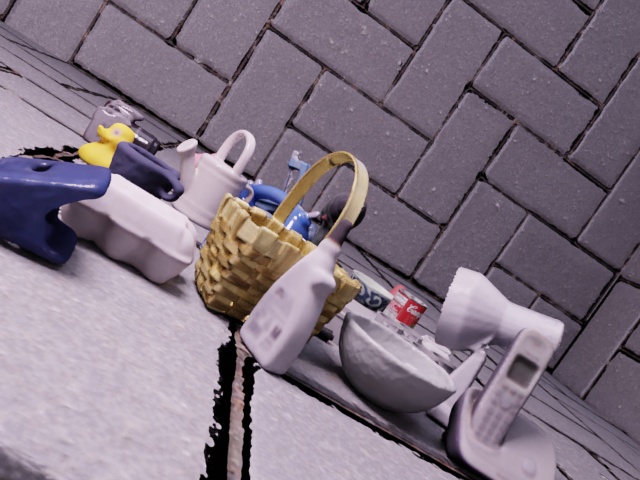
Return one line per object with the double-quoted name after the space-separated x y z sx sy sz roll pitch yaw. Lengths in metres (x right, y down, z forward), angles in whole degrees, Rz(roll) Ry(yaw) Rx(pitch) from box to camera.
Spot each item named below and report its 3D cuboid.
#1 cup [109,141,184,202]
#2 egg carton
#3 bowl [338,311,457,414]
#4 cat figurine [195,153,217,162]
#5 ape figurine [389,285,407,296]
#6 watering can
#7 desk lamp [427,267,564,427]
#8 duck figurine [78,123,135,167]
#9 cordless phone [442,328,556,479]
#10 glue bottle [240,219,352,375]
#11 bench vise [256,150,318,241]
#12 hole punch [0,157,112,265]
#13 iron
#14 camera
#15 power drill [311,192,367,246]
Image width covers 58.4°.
-0.238 -0.064 0.762 0.117 0.095 0.092 36 5 23 "cup"
-0.208 -0.016 0.640 0.150 0.069 0.107 32 5 -14 "egg carton"
0.084 0.166 0.724 0.167 0.074 0.167 33 5 -3 "bowl"
-0.253 -0.137 1.249 0.127 0.117 0.067 36 6 30 "cat figurine"
0.175 0.150 1.364 0.076 0.092 0.077 31 5 -28 "ape figurine"
-0.191 -0.125 1.078 0.100 0.194 0.173 36 5 28 "watering can"
0.237 0.173 0.831 0.202 0.213 0.118 35 5 20 "desk lamp"
-0.354 -0.159 0.997 0.105 0.086 0.077 28 7 -47 "duck figurine"
0.250 0.212 0.700 0.148 0.185 0.094 32 5 -12 "cordless phone"
-0.017 0.052 0.606 0.037 0.173 0.078 29 6 -39 "glue bottle"
-0.062 -0.078 1.307 0.207 0.219 0.121 33 5 -8 "bench vise"
-0.250 -0.044 0.514 0.101 0.091 0.108 31 5 -23 "hole punch"
-0.116 -0.051 1.152 0.257 0.141 0.119 36 6 31 "iron"
-0.408 -0.226 1.215 0.137 0.101 0.143 32 5 -15 "camera"
0.010 0.004 1.039 0.076 0.208 0.229 33 5 -7 "power drill"
